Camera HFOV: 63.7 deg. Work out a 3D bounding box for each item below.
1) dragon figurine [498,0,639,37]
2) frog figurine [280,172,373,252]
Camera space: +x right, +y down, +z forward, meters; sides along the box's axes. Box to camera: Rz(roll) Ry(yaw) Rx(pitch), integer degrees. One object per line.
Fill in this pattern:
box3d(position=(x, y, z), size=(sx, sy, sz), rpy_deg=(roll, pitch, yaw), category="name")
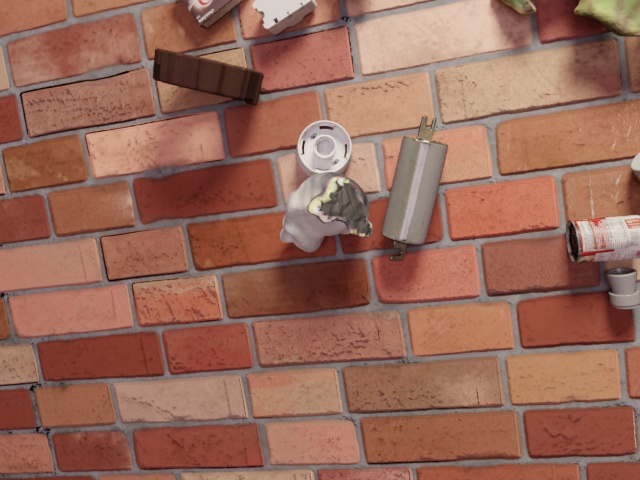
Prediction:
box3d(position=(0.452, -0.409, 0.720), size=(0.410, 0.240, 0.123), rpy_deg=(1, 12, 24), category="dragon figurine")
box3d(position=(0.003, -0.044, 0.872), size=(0.137, 0.124, 0.158), rpy_deg=(3, -12, -28), category="frog figurine")
